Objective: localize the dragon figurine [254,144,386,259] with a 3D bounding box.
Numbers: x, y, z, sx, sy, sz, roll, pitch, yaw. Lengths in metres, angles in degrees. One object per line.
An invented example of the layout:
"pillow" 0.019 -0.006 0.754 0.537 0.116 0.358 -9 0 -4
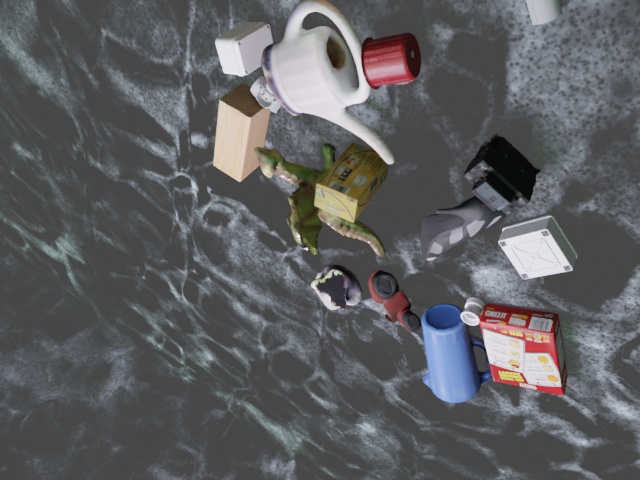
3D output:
"dragon figurine" 0.004 -0.058 1.154 0.121 0.248 0.407 -26 107 43

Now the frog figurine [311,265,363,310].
"frog figurine" 0.053 0.135 1.429 0.138 0.123 0.158 15 172 15

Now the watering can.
"watering can" 0.013 -0.293 1.019 0.224 0.106 0.342 0 124 41
